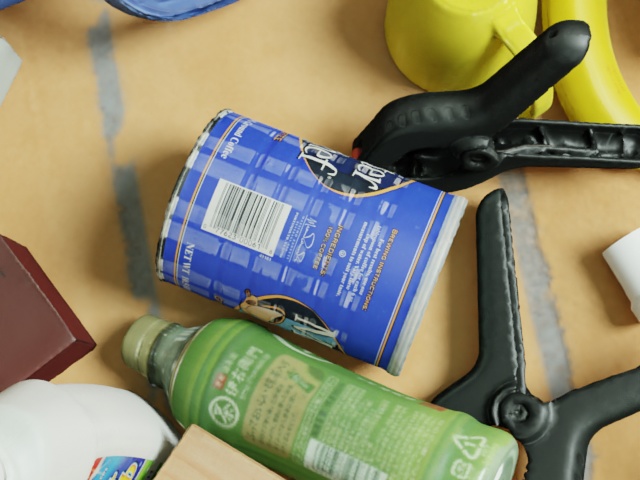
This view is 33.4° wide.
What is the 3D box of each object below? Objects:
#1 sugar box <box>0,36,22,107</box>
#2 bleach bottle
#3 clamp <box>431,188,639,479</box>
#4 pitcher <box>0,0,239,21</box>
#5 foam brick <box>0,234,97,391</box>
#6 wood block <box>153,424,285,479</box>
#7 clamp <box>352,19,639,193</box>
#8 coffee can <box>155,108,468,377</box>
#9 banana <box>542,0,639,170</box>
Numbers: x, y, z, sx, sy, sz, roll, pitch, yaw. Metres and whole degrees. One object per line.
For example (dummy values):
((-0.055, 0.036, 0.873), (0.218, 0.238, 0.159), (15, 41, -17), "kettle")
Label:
((-0.280, -0.107, 0.641), (0.176, 0.048, 0.093), (21, 80, 8), "sugar box")
((-0.129, 0.113, 0.490), (0.068, 0.251, 0.102), (39, 84, 9), "bleach bottle")
((0.121, 0.094, 0.573), (0.165, 0.036, 0.210), (24, 89, 26), "clamp")
((-0.103, -0.201, 0.565), (0.242, 0.145, 0.149), (-35, 81, -31), "pitcher")
((-0.173, 0.044, 0.606), (0.053, 0.051, 0.078), (-36, 81, -4), "foam brick")
((-0.003, 0.193, 0.540), (0.206, 0.090, 0.090), (31, 63, 8), "wood block")
((0.087, -0.064, 0.575), (0.172, 0.120, 0.039), (-10, 53, 22), "clamp")
((-0.004, 0.001, 0.579), (0.140, 0.103, 0.103), (21, 82, 6), "coffee can")
((0.164, -0.122, 0.626), (0.069, 0.037, 0.198), (-11, 80, -11), "banana")
